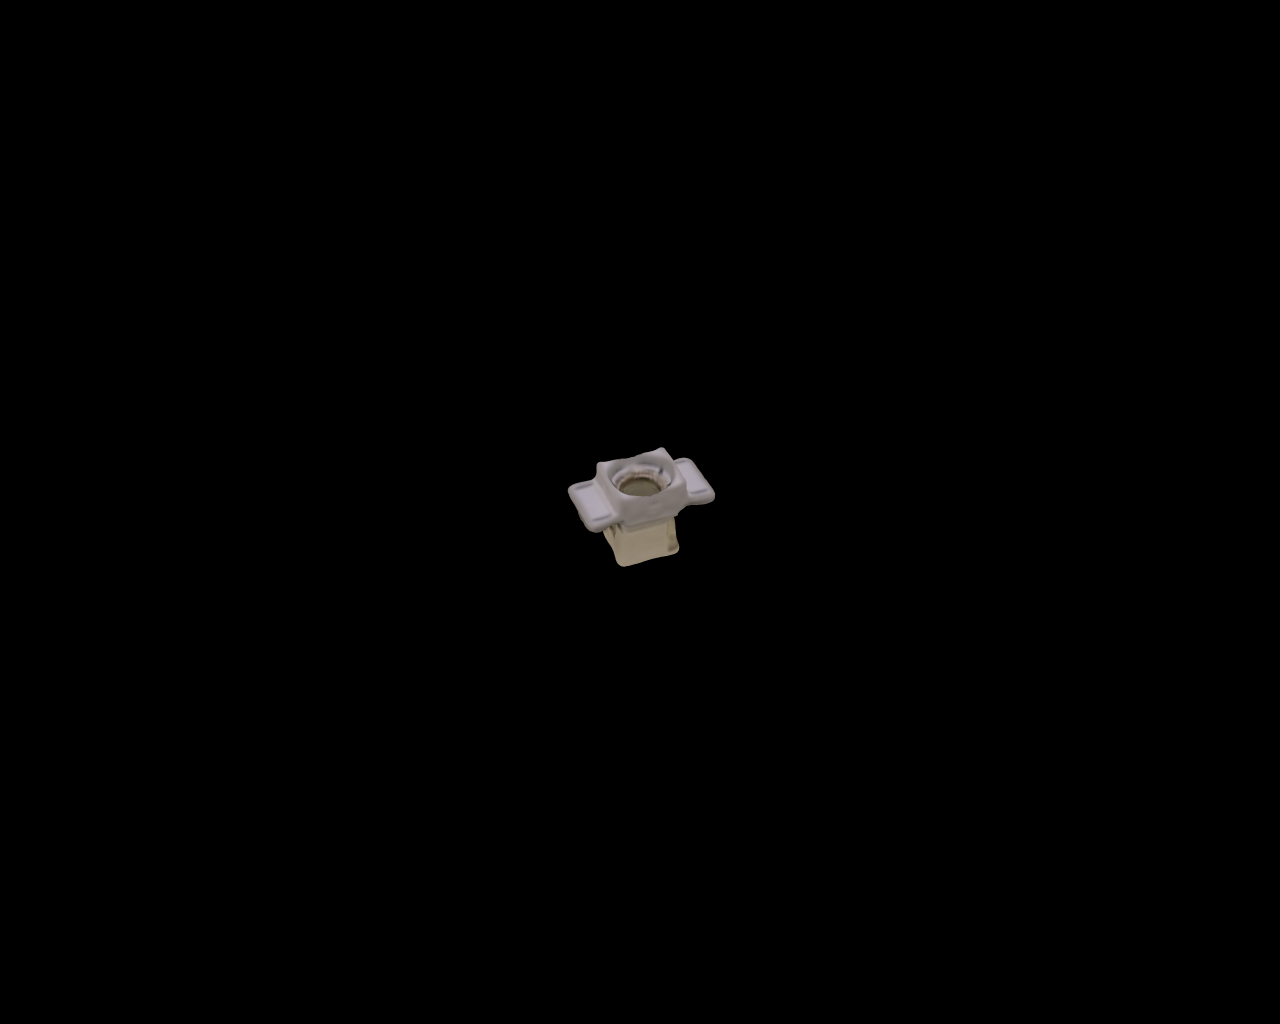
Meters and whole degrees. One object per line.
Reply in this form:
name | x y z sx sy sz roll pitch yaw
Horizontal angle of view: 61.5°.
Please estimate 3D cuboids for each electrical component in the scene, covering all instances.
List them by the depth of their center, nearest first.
electrical component | 0.001 -0.003 0.650 0.081 0.063 0.042 -14 44 -15
